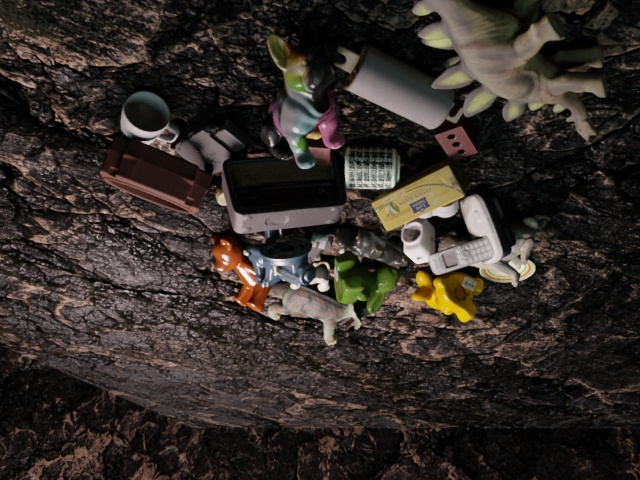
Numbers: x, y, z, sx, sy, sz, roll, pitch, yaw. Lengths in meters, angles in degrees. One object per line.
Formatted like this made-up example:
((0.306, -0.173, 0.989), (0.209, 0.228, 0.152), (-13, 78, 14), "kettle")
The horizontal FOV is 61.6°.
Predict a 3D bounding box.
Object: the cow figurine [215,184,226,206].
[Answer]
((-0.121, -0.101, 1.130), (0.195, 0.127, 0.085), (-4, 150, -8), "cow figurine")

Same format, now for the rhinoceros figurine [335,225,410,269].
((0.130, 0.013, 1.293), (0.190, 0.073, 0.112), (18, 157, -19), "rhinoceros figurine")

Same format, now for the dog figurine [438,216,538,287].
((0.370, -0.002, 1.200), (0.191, 0.121, 0.172), (20, 114, 15), "dog figurine")

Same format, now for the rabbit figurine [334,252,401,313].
((0.130, 0.117, 1.397), (0.170, 0.121, 0.158), (-9, 128, -11), "rabbit figurine")

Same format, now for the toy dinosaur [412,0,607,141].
((0.254, -0.275, 0.772), (0.471, 0.105, 0.199), (33, 143, -28), "toy dinosaur")

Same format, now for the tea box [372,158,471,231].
((0.197, -0.091, 1.041), (0.170, 0.098, 0.068), (-27, 99, 31), "tea box")

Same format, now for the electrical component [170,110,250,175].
((-0.206, -0.188, 1.049), (0.134, 0.058, 0.114), (-19, 141, 37), "electrical component")

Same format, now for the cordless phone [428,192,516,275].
((0.304, -0.009, 1.140), (0.184, 0.146, 0.088), (-23, 174, 34), "cordless phone")

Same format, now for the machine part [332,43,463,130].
((0.128, -0.245, 0.867), (0.243, 0.079, 0.079), (20, 146, -20), "machine part")

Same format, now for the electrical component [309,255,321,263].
((-0.045, 0.037, 1.375), (0.094, 0.021, 0.063), (-10, 101, 18), "electrical component")

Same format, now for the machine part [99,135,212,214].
((-0.328, -0.123, 1.076), (0.201, 0.087, 0.201), (22, 171, -17), "machine part")

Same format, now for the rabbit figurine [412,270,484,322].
((0.325, 0.149, 1.425), (0.162, 0.122, 0.173), (15, 166, -7), "rabbit figurine")

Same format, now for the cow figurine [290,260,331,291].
((-0.055, 0.083, 1.435), (0.167, 0.068, 0.098), (5, 148, 5), "cow figurine")

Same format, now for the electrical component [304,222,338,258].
((-0.003, -0.004, 1.306), (0.075, 0.048, 0.119), (10, 148, -2), "electrical component")

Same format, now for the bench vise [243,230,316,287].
((-0.102, 0.001, 1.254), (0.224, 0.129, 0.240), (29, 131, 49), "bench vise")

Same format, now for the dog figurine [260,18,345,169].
((-0.040, -0.243, 0.881), (0.192, 0.108, 0.218), (31, 144, 44), "dog figurine")

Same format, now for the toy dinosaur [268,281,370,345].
((-0.024, 0.172, 1.540), (0.405, 0.131, 0.192), (19, 130, -4), "toy dinosaur")

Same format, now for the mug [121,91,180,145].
((-0.324, -0.217, 1.015), (0.109, 0.081, 0.107), (19, 160, -26), "mug")

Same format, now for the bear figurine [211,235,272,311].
((-0.214, 0.079, 1.386), (0.195, 0.132, 0.120), (39, 162, -33), "bear figurine")

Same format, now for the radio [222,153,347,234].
((-0.069, -0.092, 1.044), (0.230, 0.131, 0.073), (-7, 152, -14), "radio")
